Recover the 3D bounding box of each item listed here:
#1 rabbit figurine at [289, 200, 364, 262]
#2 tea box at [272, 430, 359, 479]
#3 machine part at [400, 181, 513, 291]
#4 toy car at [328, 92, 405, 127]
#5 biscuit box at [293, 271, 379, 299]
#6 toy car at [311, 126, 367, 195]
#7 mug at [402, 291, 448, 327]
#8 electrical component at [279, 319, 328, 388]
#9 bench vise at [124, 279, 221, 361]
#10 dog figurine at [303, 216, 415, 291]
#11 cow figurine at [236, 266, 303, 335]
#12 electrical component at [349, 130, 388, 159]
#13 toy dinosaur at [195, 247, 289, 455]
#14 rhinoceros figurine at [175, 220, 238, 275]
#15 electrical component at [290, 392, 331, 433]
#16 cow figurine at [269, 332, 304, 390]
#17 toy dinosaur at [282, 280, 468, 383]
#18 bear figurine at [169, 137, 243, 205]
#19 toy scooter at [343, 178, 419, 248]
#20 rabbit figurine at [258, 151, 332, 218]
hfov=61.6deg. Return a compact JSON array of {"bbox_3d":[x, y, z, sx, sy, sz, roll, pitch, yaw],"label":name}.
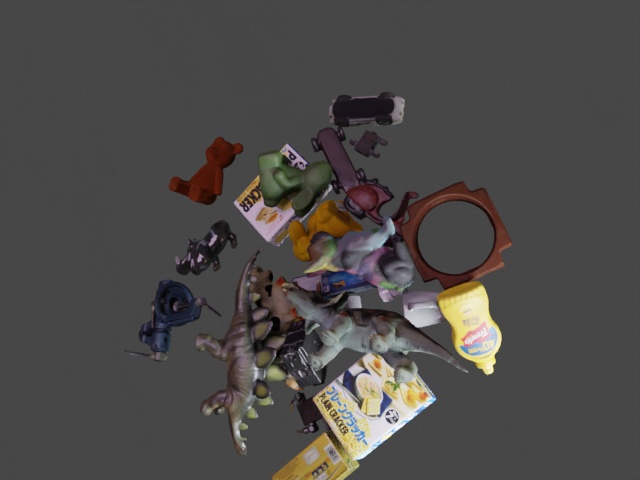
[{"bbox_3d":[-0.003,-0.004,1.287,0.173,0.162,0.122,-42,74,30],"label":"rabbit figurine"},{"bbox_3d":[-0.011,0.511,1.187,0.169,0.068,0.098,-42,63,11],"label":"tea box"},{"bbox_3d":[0.290,-0.008,1.157,0.201,0.087,0.201,-26,79,14],"label":"machine part"},{"bbox_3d":[0.115,-0.326,1.356,0.202,0.056,0.073,4,84,27],"label":"toy car"},{"bbox_3d":[0.039,0.101,1.274,0.203,0.062,0.059,-15,71,20],"label":"biscuit box"},{"bbox_3d":[0.048,-0.198,1.354,0.089,0.053,0.202,-24,68,-3],"label":"toy car"},{"bbox_3d":[0.234,0.142,1.154,0.107,0.109,0.081,-7,69,10],"label":"mug"},{"bbox_3d":[-0.030,0.265,1.224,0.058,0.134,0.115,-19,27,22],"label":"electrical component"},{"bbox_3d":[-0.380,0.200,1.398,0.241,0.128,0.223,-17,50,39],"label":"bench vise"},{"bbox_3d":[0.075,0.051,1.169,0.219,0.108,0.191,-24,78,1],"label":"dog figurine"},{"bbox_3d":[-0.124,0.148,1.324,0.127,0.085,0.195,-32,58,4],"label":"cow figurine"},{"bbox_3d":[0.120,-0.243,1.349,0.094,0.021,0.063,33,91,29],"label":"electrical component"},{"bbox_3d":[-0.176,0.255,1.236,0.199,0.105,0.471,-6,84,17],"label":"toy dinosaur"},{"bbox_3d":[-0.312,0.027,1.449,0.190,0.073,0.112,-45,65,8],"label":"rhinoceros figurine"},{"bbox_3d":[-0.024,0.396,1.235,0.078,0.045,0.102,-27,67,18],"label":"electrical component"},{"bbox_3d":[-0.090,0.286,1.285,0.168,0.068,0.098,26,84,29],"label":"cow figurine"},{"bbox_3d":[0.107,0.189,1.119,0.405,0.192,0.131,11,121,17],"label":"toy dinosaur"},{"bbox_3d":[-0.305,-0.197,1.476,0.120,0.132,0.195,28,95,27],"label":"bear figurine"},{"bbox_3d":[0.152,-0.083,1.257,0.184,0.075,0.135,42,102,16],"label":"toy scooter"},{"bbox_3d":[-0.055,-0.140,1.280,0.170,0.121,0.159,-4,80,7],"label":"rabbit figurine"}]
